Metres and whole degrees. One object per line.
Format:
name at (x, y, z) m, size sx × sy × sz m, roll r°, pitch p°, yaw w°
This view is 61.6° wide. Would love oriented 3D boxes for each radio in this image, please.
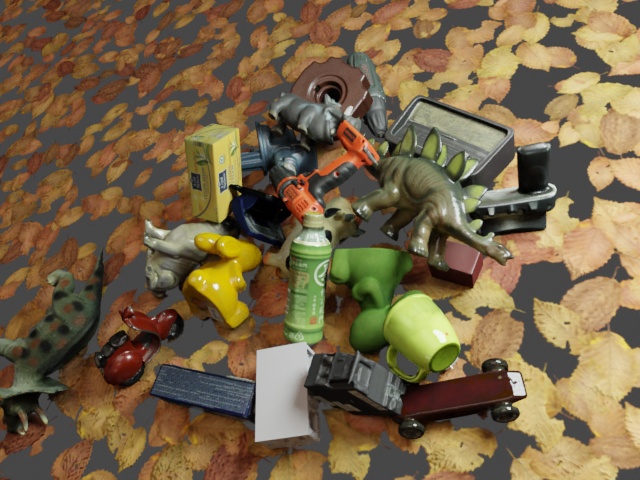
radio at (0.244, -0.184, 1.040) m, size 0.230 × 0.073 × 0.131 m, roll 33°, pitch 74°, yaw 37°

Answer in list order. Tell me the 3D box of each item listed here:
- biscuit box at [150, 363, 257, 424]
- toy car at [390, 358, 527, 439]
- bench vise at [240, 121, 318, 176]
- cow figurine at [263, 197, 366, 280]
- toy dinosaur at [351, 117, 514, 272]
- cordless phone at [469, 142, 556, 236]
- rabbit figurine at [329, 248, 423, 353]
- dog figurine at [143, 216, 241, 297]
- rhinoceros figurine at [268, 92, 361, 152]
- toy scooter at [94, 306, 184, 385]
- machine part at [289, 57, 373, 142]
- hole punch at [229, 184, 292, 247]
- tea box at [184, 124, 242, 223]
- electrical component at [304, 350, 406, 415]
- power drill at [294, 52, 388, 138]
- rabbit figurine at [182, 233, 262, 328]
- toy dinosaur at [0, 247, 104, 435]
biscuit box at (-0.194, 0.264, 0.932) m, size 0.203 × 0.059 × 0.063 m, roll 5°, pitch 62°, yaw 24°
toy car at (0.200, 0.235, 0.795) m, size 0.202 × 0.053 × 0.089 m, roll -16°, pitch 43°, yaw 16°
bench vise at (-0.130, -0.174, 1.146) m, size 0.241 × 0.128 × 0.224 m, roll -9°, pitch 46°, yaw -5°
cow figurine at (-0.002, -0.003, 1.016) m, size 0.127 × 0.085 × 0.195 m, roll 21°, pitch 66°, yaw 37°
toy dinosaur at (0.159, -0.094, 0.934) m, size 0.198 × 0.105 × 0.472 m, roll -53°, pitch 45°, yaw 4°
cordless phone at (0.311, -0.089, 0.882) m, size 0.147 × 0.184 × 0.089 m, roll -7°, pitch 61°, yaw 18°
rabbit figurine at (0.100, 0.106, 0.905) m, size 0.159 × 0.121 × 0.170 m, roll -1°, pitch 76°, yaw 15°
dog figurine at (-0.259, 0.034, 1.104) m, size 0.191 × 0.172 × 0.121 m, roll -1°, pitch 34°, yaw -15°
rhinoceros figurine at (-0.011, -0.236, 1.061) m, size 0.191 × 0.073 × 0.112 m, roll 24°, pitch 65°, yaw 26°
toy scooter at (-0.351, 0.186, 1.001) m, size 0.184 × 0.135 × 0.075 m, roll -45°, pitch 55°, yaw -9°
machine part at (0.021, -0.301, 1.138) m, size 0.180 × 0.056 × 0.179 m, roll -4°, pitch 74°, yaw 16°
hole punch at (-0.112, -0.048, 1.068) m, size 0.116 × 0.142 × 0.092 m, roll 25°, pitch 96°, yaw 47°
tea box at (-0.207, -0.132, 1.060) m, size 0.068 × 0.169 × 0.098 m, roll 14°, pitch 35°, yaw 17°
electrical component at (0.045, 0.218, 0.816) m, size 0.134 × 0.114 × 0.058 m, roll -17°, pitch 42°, yaw 47°
power drill at (0.043, -0.309, 1.201) m, size 0.207 × 0.086 × 0.232 m, roll -12°, pitch 63°, yaw 20°
rabbit figurine at (-0.183, 0.056, 1.026) m, size 0.122 × 0.162 × 0.173 m, roll 9°, pitch 44°, yaw 40°
toy dinosaur at (-0.527, 0.189, 1.089) m, size 0.192 × 0.131 × 0.405 m, roll 24°, pitch 65°, yaw 20°
